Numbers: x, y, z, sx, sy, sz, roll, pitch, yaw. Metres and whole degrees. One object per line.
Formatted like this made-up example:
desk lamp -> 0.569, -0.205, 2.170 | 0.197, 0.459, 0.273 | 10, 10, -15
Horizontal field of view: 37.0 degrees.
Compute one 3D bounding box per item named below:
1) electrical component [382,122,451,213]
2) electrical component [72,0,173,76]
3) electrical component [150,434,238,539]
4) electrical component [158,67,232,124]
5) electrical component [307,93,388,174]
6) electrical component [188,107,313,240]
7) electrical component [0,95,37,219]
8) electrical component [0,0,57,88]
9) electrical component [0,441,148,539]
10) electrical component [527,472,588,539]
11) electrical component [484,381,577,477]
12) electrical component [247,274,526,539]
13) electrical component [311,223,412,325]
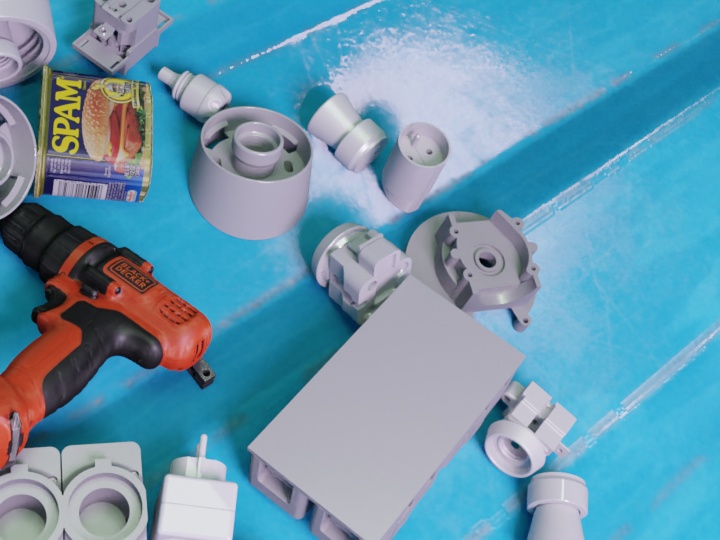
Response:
electrical component -> 0.041, -0.080, 0.876 | 0.043, 0.081, 0.043 | 6, 62, -12
electrical component -> -0.193, -0.203, 0.883 | 0.042, 0.063, 0.081 | 36, 57, 3
electrical component -> -0.109, 0.147, 0.710 | 0.047, 0.065, 0.076 | 10, 59, -12
electrical component -> -0.138, -0.147, 0.885 | 0.061, 0.035, 0.035 | 32, 57, 5
electrical component -> -0.010, -0.114, 0.901 | 0.055, 0.045, 0.045 | 44, 59, 9
electrical component -> -0.086, -0.081, 0.862 | 0.099, 0.064, 0.099 | 9, 46, -9
electrical component -> -0.277, -0.079, 0.748 | 0.064, 0.099, 0.099 | 10, 51, 30
electrical component -> -0.284, -0.177, 0.817 | 0.108, 0.108, 0.060 | -13, 72, -23
electrical component -> -0.212, 0.162, 0.672 | 0.150, 0.061, 0.089 | -1, 62, -18
electrical component -> 0.143, 0.181, 0.783 | 0.045, 0.045, 0.055 | 14, 58, -9
electrical component -> 0.125, 0.123, 0.810 | 0.066, 0.048, 0.055 | 41, 50, 8
electrical component -> 0.019, 0.106, 0.767 | 0.105, 0.060, 0.186 | 36, 58, 15
electrical component -> 0.000, 0.000, 0.826 | 0.058, 0.078, 0.057 | -31, 55, -29
